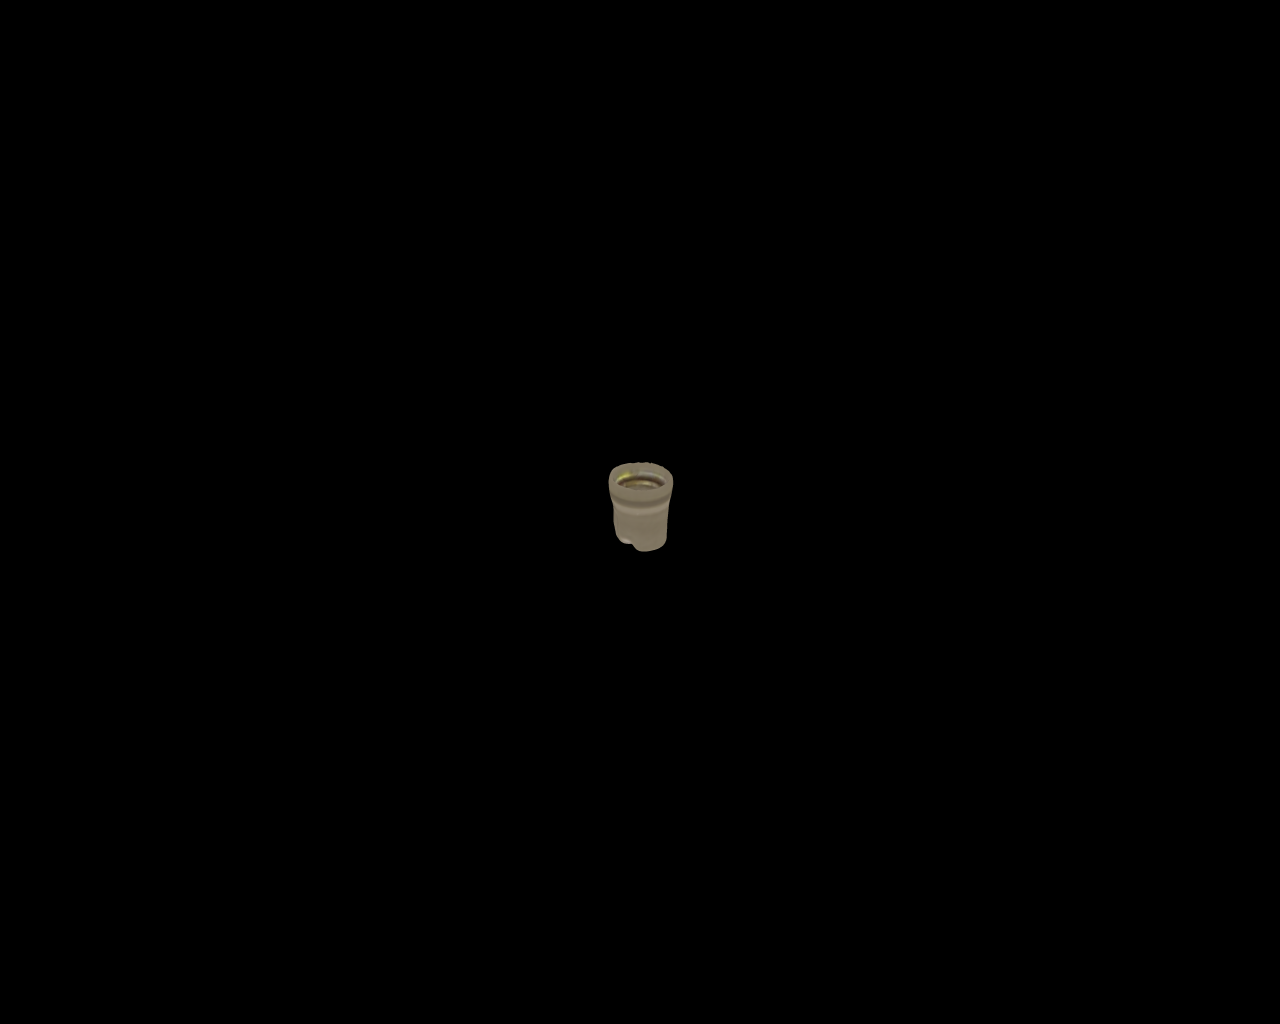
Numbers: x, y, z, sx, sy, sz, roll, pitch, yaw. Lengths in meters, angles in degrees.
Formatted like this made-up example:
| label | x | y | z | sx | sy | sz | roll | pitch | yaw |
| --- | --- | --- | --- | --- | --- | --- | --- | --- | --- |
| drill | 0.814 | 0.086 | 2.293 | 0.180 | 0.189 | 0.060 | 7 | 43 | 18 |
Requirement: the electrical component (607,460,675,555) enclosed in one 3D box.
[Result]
| label | x | y | z | sx | sy | sz | roll | pitch | yaw |
| --- | --- | --- | --- | --- | --- | --- | --- | --- | --- |
| electrical component | 0.001 | -0.003 | 0.650 | 0.040 | 0.046 | 0.040 | 0 | 29 | 0 |
